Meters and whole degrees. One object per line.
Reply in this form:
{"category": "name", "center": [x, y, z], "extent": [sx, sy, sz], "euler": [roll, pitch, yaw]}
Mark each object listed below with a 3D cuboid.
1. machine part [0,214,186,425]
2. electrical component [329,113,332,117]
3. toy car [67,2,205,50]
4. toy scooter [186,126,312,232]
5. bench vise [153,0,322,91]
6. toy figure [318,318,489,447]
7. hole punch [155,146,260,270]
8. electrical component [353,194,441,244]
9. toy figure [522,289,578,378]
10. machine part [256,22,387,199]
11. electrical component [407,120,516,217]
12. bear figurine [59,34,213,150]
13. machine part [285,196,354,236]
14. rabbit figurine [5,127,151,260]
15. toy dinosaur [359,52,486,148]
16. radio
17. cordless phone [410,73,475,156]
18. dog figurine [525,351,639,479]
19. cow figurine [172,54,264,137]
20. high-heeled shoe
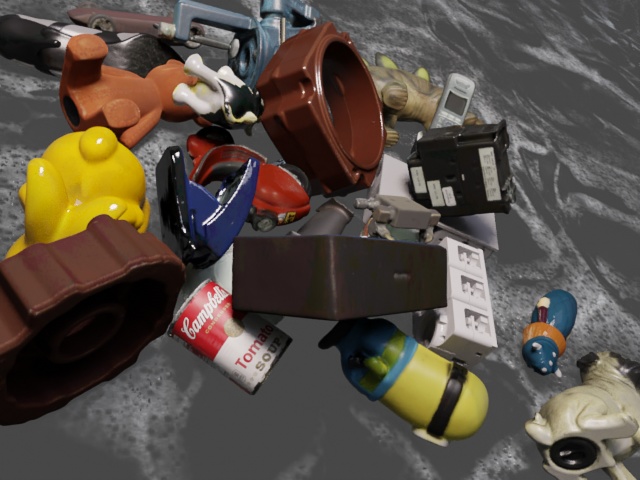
{"category": "machine part", "center": [-0.191, 0.063, 0.421], "extent": [0.056, 0.179, 0.179], "euler": [43, 43, 18]}
{"category": "electrical component", "center": [0.020, -0.179, 0.877], "extent": [0.094, 0.021, 0.063], "euler": [17, 44, -16]}
{"category": "toy car", "center": [-0.276, -0.323, 0.824], "extent": [0.202, 0.053, 0.089], "euler": [-10, 40, -35]}
{"category": "toy scooter", "center": [-0.106, -0.065, 0.658], "extent": [0.184, 0.075, 0.135], "euler": [33, 41, 8]}
{"category": "bench vise", "center": [-0.114, -0.305, 0.791], "extent": [0.240, 0.223, 0.129], "euler": [2, 14, -32]}
{"category": "toy figure", "center": [0.088, 0.140, 0.560], "extent": [0.180, 0.089, 0.082], "euler": [39, 48, 6]}
{"category": "hole punch", "center": [-0.115, -0.028, 0.547], "extent": [0.092, 0.142, 0.115], "euler": [-1, 85, -28]}
{"category": "electrical component", "center": [0.101, -0.025, 0.681], "extent": [0.102, 0.045, 0.078], "euler": [0, 21, -33]}
{"category": "toy figure", "center": [0.307, 0.127, 0.722], "extent": [0.064, 0.057, 0.154], "euler": [35, 47, 13]}
{"category": "machine part", "center": [0.014, -0.176, 0.741], "extent": [0.201, 0.087, 0.201], "euler": [55, 38, -32]}
{"category": "electrical component", "center": [0.183, -0.092, 0.710], "extent": [0.134, 0.114, 0.058], "euler": [1, 26, 34]}
{"category": "bear figurine", "center": [-0.215, -0.185, 0.678], "extent": [0.196, 0.132, 0.120], "euler": [-25, 91, -38]}
{"category": "machine part", "center": [-0.001, -0.002, 0.685], "extent": [0.084, 0.039, 0.139], "euler": [25, 44, 5]}
{"category": "rabbit figurine", "center": [-0.227, -0.010, 0.501], "extent": [0.122, 0.162, 0.173], "euler": [30, 58, -20]}
{"category": "toy dinosaur", "center": [0.113, -0.254, 0.949], "extent": [0.471, 0.105, 0.199], "euler": [12, 36, -24]}
{"category": "radio", "center": [0.027, 0.035, 0.539], "extent": [0.229, 0.131, 0.073], "euler": [7, 83, -54]}
{"category": "cordless phone", "center": [0.230, -0.161, 0.860], "extent": [0.146, 0.089, 0.184], "euler": [22, 85, -9]}
{"category": "dog figurine", "center": [0.320, 0.195, 0.648], "extent": [0.172, 0.121, 0.191], "euler": [29, 28, -7]}
{"category": "cow figurine", "center": [-0.108, -0.177, 0.700], "extent": [0.098, 0.068, 0.167], "euler": [34, 15, 12]}
{"category": "high-heeled shoe", "center": [-0.316, -0.255, 0.748], "extent": [0.145, 0.086, 0.248], "euler": [17, 12, 33]}
